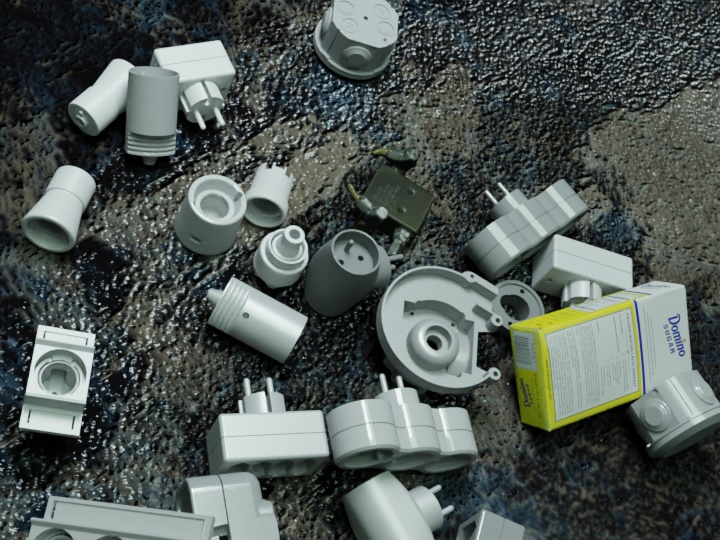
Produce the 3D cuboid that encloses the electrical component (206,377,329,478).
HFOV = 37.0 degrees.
[{"bbox_3d":[-0.075,0.119,0.837,0.083,0.047,0.075,1,61,-22],"label":"electrical component"}]

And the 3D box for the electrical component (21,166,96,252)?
[{"bbox_3d":[-0.242,-0.052,0.874,0.044,0.044,0.065,22,51,-9],"label":"electrical component"}]

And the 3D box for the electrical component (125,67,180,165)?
[{"bbox_3d":[-0.180,-0.131,0.927,0.043,0.081,0.043,7,21,-2],"label":"electrical component"}]

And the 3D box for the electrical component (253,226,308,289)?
[{"bbox_3d":[-0.064,-0.015,0.910,0.043,0.062,0.043,10,58,-17],"label":"electrical component"}]

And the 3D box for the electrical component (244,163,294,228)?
[{"bbox_3d":[-0.080,-0.067,0.950,0.040,0.040,0.046,22,49,-9],"label":"electrical component"}]

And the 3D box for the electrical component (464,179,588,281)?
[{"bbox_3d":[0.149,-0.052,1.026,0.138,0.052,0.073,-31,76,-33],"label":"electrical component"}]

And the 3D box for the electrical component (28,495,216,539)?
[{"bbox_3d":[-0.155,0.199,0.715,0.121,0.063,0.078,3,69,17],"label":"electrical component"}]

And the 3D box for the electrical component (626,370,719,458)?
[{"bbox_3d":[0.283,0.129,0.959,0.080,0.080,0.051,-16,63,-29],"label":"electrical component"}]

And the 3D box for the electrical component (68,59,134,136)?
[{"bbox_3d":[-0.222,-0.148,0.937,0.044,0.044,0.065,39,59,3],"label":"electrical component"}]

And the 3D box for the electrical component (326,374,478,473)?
[{"bbox_3d":[0.032,0.118,0.860,0.138,0.052,0.073,12,55,-40],"label":"electrical component"}]

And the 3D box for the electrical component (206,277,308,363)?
[{"bbox_3d":[-0.089,0.039,0.881,0.081,0.043,0.043,29,55,-5],"label":"electrical component"}]

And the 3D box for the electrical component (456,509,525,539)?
[{"bbox_3d":[0.114,0.237,0.845,0.077,0.047,0.065,25,55,-7],"label":"electrical component"}]

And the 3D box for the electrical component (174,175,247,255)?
[{"bbox_3d":[-0.126,-0.048,0.914,0.055,0.047,0.055,10,58,-17],"label":"electrical component"}]

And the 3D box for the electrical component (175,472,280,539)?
[{"bbox_3d":[-0.095,0.198,0.778,0.059,0.053,0.095,-2,62,-23],"label":"electrical component"}]

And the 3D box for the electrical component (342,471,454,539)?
[{"bbox_3d":[0.038,0.194,0.842,0.079,0.043,0.077,-22,71,-31],"label":"electrical component"}]

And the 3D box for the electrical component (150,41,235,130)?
[{"bbox_3d":[-0.146,-0.159,0.971,0.066,0.047,0.076,-15,68,-29],"label":"electrical component"}]

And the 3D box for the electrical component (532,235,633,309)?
[{"bbox_3d":[0.209,0.019,1.012,0.083,0.047,0.075,17,56,-13],"label":"electrical component"}]

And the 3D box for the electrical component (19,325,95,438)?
[{"bbox_3d":[-0.222,0.086,0.786,0.042,0.063,0.081,11,57,-15],"label":"electrical component"}]

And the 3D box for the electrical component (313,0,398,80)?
[{"bbox_3d":[-0.002,-0.234,1.072,0.080,0.051,0.080,10,58,-17],"label":"electrical component"}]

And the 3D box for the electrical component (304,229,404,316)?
[{"bbox_3d":[0.000,0.000,0.919,0.079,0.077,0.043,-12,67,-28],"label":"electrical component"}]
